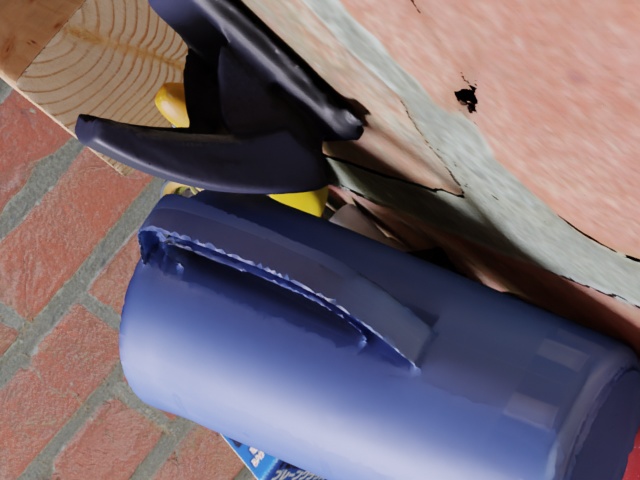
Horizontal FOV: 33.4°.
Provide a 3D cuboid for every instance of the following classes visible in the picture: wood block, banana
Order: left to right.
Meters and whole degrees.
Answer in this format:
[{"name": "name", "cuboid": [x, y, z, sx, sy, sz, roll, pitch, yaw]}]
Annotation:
[{"name": "wood block", "cuboid": [-0.163, -0.130, 0.666, 0.090, 0.090, 0.206, 44, 173, -40]}, {"name": "banana", "cuboid": [-0.035, -0.044, 0.654, 0.070, 0.037, 0.197, -6, 158, 11]}]

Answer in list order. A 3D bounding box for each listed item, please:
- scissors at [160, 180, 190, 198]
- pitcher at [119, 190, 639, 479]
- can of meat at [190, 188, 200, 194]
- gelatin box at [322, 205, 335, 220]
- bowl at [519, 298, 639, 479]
[{"name": "scissors", "cuboid": [-0.073, 0.008, 0.935, 0.016, 0.096, 0.202, -27, -84, -75]}, {"name": "pitcher", "cuboid": [0.024, 0.059, 0.525, 0.243, 0.145, 0.149, 19, -159, 32]}, {"name": "can of meat", "cuboid": [-0.068, -0.050, 0.859, 0.102, 0.057, 0.084, 39, 174, 15]}, {"name": "gelatin box", "cuboid": [-0.005, 0.001, 0.778, 0.073, 0.030, 0.089, 36, -158, -27]}, {"name": "bowl", "cuboid": [0.147, 0.102, 0.597, 0.162, 0.055, 0.162, 40, 175, 4]}]
